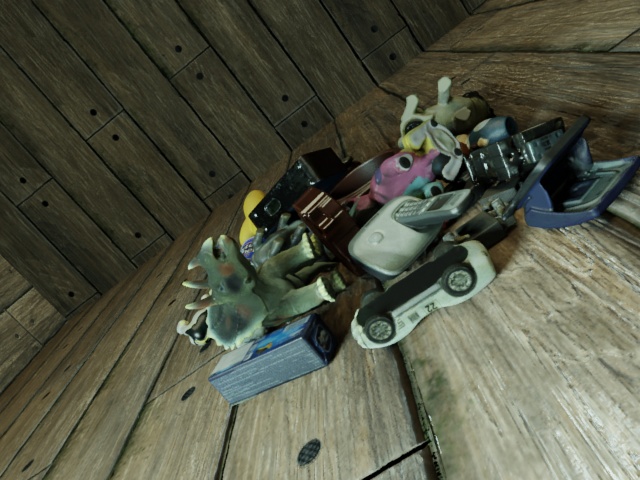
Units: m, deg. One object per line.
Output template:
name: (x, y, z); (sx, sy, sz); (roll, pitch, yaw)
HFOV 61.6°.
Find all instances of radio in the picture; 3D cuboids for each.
radio: (-0.053, -0.101, 1.202); (0.229, 0.073, 0.131); (-45, -11, 34)

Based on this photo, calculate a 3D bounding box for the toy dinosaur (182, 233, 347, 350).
toy dinosaur: (-0.067, 0.081, 0.844); (0.192, 0.131, 0.404); (-25, -12, 6)

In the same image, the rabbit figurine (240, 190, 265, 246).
rabbit figurine: (-0.137, -0.039, 1.346); (0.122, 0.173, 0.162); (-19, 20, 40)

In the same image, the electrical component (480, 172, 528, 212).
electrical component: (0.272, -0.069, 0.792); (0.063, 0.021, 0.094); (-22, 15, 45)

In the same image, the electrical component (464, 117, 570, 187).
electrical component: (0.292, -0.127, 0.782); (0.115, 0.058, 0.134); (-24, 4, -10)

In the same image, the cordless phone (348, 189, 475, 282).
cordless phone: (0.137, -0.010, 0.773); (0.146, 0.088, 0.184); (-44, 10, -21)

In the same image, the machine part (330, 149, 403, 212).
machine part: (0.111, -0.106, 1.144); (0.201, 0.087, 0.201); (-39, 17, -2)

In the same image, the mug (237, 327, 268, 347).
mug: (-0.134, 0.152, 0.967); (0.107, 0.081, 0.109); (-111, 33, -47)

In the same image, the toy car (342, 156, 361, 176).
toy car: (0.047, -0.124, 1.329); (0.202, 0.089, 0.053); (-49, 19, -29)

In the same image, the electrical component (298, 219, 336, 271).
electrical component: (-0.002, -0.003, 1.046); (0.075, 0.119, 0.048); (-48, 19, -24)

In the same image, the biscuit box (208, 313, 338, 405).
biscuit box: (-0.071, 0.178, 0.797); (0.203, 0.062, 0.059); (-28, 18, 30)

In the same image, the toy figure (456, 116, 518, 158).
toy figure: (0.297, -0.185, 1.012); (0.064, 0.057, 0.154); (-3, -10, -36)

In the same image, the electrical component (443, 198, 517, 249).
electrical component: (0.218, -0.017, 0.732); (0.102, 0.045, 0.078); (-34, 18, 14)

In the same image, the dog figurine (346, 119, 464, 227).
dog figurine: (0.136, -0.094, 0.960); (0.191, 0.108, 0.219); (-54, 8, -31)

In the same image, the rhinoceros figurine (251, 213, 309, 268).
rhinoceros figurine: (-0.062, 0.007, 1.136); (0.073, 0.112, 0.190); (22, 31, 31)

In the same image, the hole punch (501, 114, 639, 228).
hole punch: (0.304, -0.069, 0.650); (0.142, 0.092, 0.115); (-46, -13, -19)

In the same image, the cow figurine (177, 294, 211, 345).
cow figurine: (-0.230, 0.159, 1.189); (0.167, 0.068, 0.098); (-49, 24, -23)

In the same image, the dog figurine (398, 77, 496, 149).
dog figurine: (0.262, -0.239, 1.116); (0.172, 0.121, 0.190); (-23, -11, 30)

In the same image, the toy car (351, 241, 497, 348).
toy car: (0.125, 0.070, 0.682); (0.202, 0.056, 0.073); (-35, 22, 15)

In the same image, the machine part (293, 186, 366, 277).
machine part: (0.026, -0.013, 0.923); (0.056, 0.179, 0.179); (-43, 16, -4)
